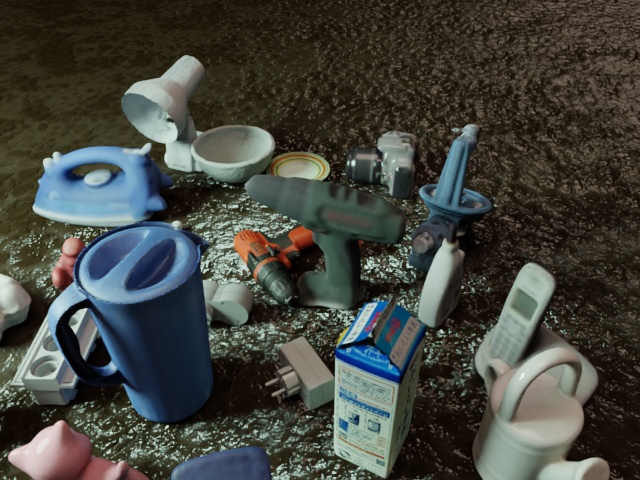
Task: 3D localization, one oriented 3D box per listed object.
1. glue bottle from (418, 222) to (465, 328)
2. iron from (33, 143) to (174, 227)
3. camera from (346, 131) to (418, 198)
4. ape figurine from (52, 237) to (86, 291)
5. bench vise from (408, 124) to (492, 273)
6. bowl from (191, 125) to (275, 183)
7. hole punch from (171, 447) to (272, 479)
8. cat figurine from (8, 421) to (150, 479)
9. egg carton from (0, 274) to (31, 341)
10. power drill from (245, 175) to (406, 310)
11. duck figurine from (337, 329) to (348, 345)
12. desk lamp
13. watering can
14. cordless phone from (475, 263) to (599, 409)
[{"bbox_3d":[0.181,0.045,0.825,0.037,0.173,0.078,28,47,30],"label":"glue bottle"},{"bbox_3d":[-0.407,-0.110,1.037,0.258,0.141,0.118,-2,39,-3],"label":"iron"},{"bbox_3d":[0.123,-0.164,1.139,0.136,0.101,0.143,5,39,6],"label":"camera"},{"bbox_3d":[-0.379,0.037,0.895,0.078,0.092,0.076,-3,39,-4],"label":"ape figurine"},{"bbox_3d":[0.217,-0.060,0.917,0.121,0.220,0.207,9,40,11],"label":"bench vise"},{"bbox_3d":[-0.172,-0.163,1.157,0.167,0.075,0.167,0,39,0],"label":"bowl"},{"bbox_3d":[-0.094,0.282,0.595,0.109,0.091,0.101,-9,40,-12],"label":"hole punch"},{"bbox_3d":[-0.259,0.244,0.620,0.127,0.118,0.067,9,40,11],"label":"cat figurine"},{"bbox_3d":[-0.508,0.093,0.842,0.150,0.069,0.107,15,41,17],"label":"egg carton"},{"bbox_3d":[0.008,0.003,0.847,0.229,0.208,0.075,4,39,5],"label":"power drill"},{"bbox_3d":[0.063,0.147,0.768,0.078,0.086,0.104,-20,43,-23],"label":"duck figurine"},{"bbox_3d":[-0.282,-0.245,1.147,0.117,0.214,0.203,16,42,19],"label":"desk lamp"},{"bbox_3d":[0.238,0.195,0.624,0.101,0.194,0.172,-30,48,-32],"label":"watering can"},{"bbox_3d":[0.278,0.130,0.711,0.094,0.185,0.147,-25,45,-28],"label":"cordless phone"}]
